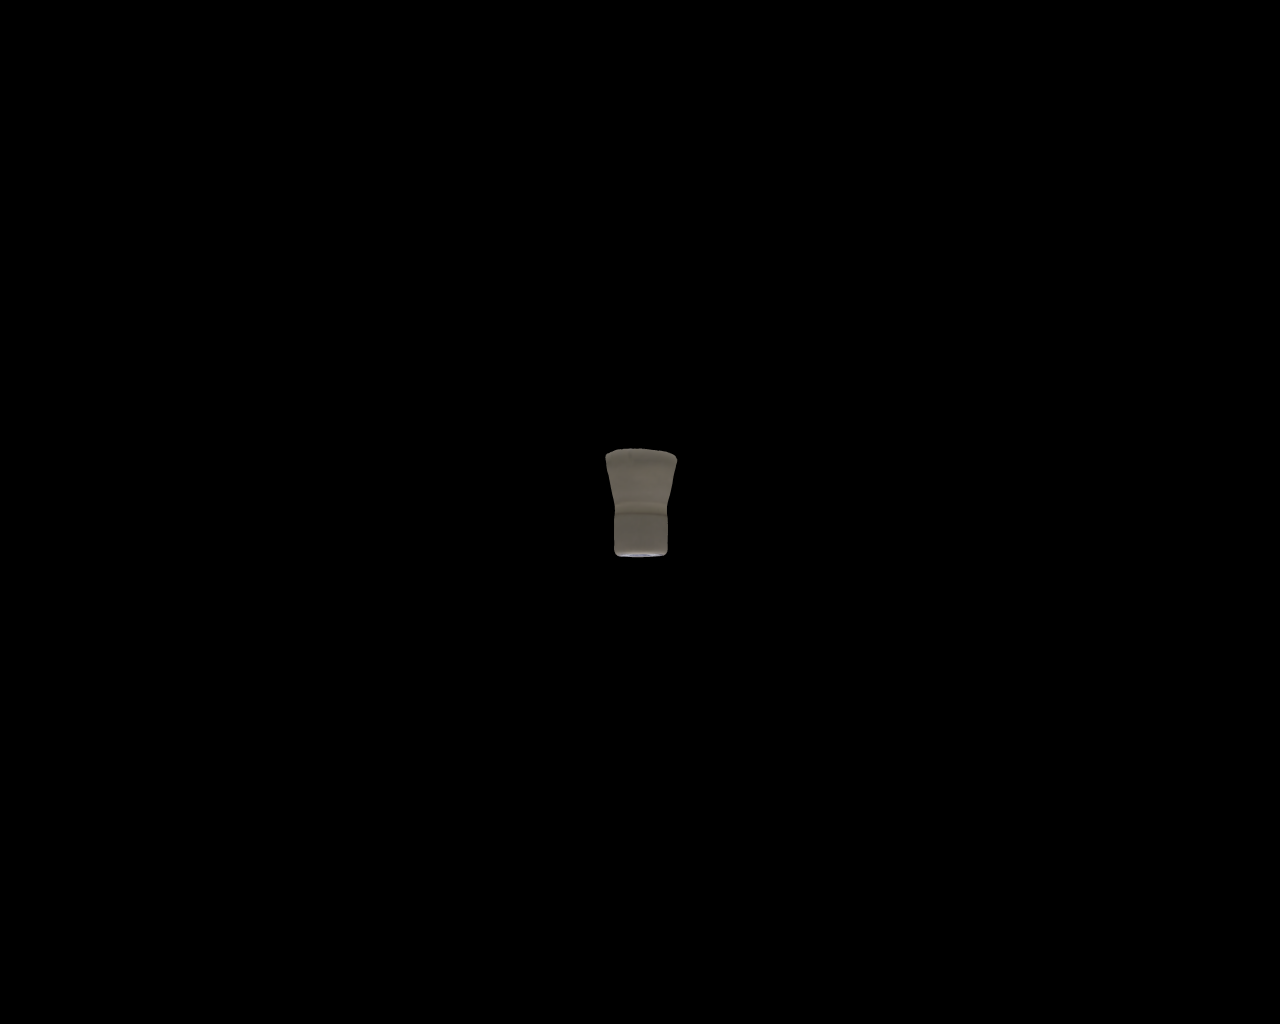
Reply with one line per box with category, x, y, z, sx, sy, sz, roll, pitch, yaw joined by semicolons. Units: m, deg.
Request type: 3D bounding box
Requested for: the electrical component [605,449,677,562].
electrical component;0.001;-0.003;0.650;0.044;0.065;0.044;0;-7;0
